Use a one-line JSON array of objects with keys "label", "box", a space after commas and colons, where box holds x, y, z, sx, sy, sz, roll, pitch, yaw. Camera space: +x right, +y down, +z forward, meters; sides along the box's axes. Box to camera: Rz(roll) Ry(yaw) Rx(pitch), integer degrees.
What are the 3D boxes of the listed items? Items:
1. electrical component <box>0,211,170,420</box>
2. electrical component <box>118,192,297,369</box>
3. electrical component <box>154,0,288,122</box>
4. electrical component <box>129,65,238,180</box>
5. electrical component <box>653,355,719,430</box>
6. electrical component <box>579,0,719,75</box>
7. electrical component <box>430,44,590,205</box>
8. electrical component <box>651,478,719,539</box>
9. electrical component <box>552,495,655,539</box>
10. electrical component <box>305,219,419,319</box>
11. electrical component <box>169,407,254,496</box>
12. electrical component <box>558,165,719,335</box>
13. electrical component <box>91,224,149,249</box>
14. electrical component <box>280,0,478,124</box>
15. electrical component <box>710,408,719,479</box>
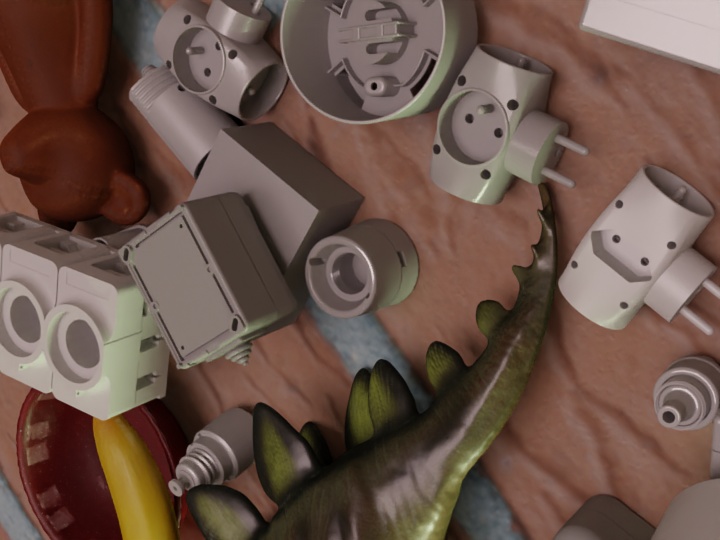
[{"label": "electrical component", "box": [-0.200, 0.027, 0.700, 0.150, 0.062, 0.089, 19, 111, 28]}, {"label": "electrical component", "box": [-0.083, 0.010, 0.629, 0.062, 0.061, 0.096, -31, 84, 33]}, {"label": "electrical component", "box": [-0.080, -0.146, 0.664, 0.077, 0.044, 0.079, 39, 119, 19]}, {"label": "electrical component", "box": [-0.114, -0.101, 0.697, 0.081, 0.043, 0.043, 50, 122, 13]}, {"label": "electrical component", "box": [0.166, 0.066, 0.549, 0.035, 0.061, 0.035, 8, 105, 31]}, {"label": "electrical component", "box": [0.160, -0.140, 0.513, 0.083, 0.047, 0.075, 25, 113, 25]}, {"label": "electrical component", "box": [0.085, -0.071, 0.578, 0.079, 0.044, 0.077, 30, 116, 24]}, {"label": "electrical component", "box": [0.190, 0.147, 0.512, 0.108, 0.060, 0.108, 19, 135, 20]}, {"label": "electrical component", "box": [0.146, 0.177, 0.589, 0.095, 0.059, 0.053, 38, 118, 20]}, {"label": "electrical component", "box": [0.000, 0.000, 0.647, 0.055, 0.047, 0.055, 8, 106, 31]}, {"label": "electrical component", "box": [-0.097, 0.125, 0.723, 0.040, 0.078, 0.040, 20, 127, 30]}, {"label": "electrical component", "box": [0.155, 0.000, 0.551, 0.079, 0.043, 0.077, 42, 120, 18]}, {"label": "electrical component", "box": [-0.185, 0.019, 0.762, 0.113, 0.057, 0.078, -16, 93, 34]}, {"label": "electrical component", "box": [0.013, -0.130, 0.594, 0.099, 0.064, 0.099, 8, 102, 42]}, {"label": "electrical component", "box": [0.221, 0.102, 0.533, 0.083, 0.047, 0.075, 11, 120, 30]}]
